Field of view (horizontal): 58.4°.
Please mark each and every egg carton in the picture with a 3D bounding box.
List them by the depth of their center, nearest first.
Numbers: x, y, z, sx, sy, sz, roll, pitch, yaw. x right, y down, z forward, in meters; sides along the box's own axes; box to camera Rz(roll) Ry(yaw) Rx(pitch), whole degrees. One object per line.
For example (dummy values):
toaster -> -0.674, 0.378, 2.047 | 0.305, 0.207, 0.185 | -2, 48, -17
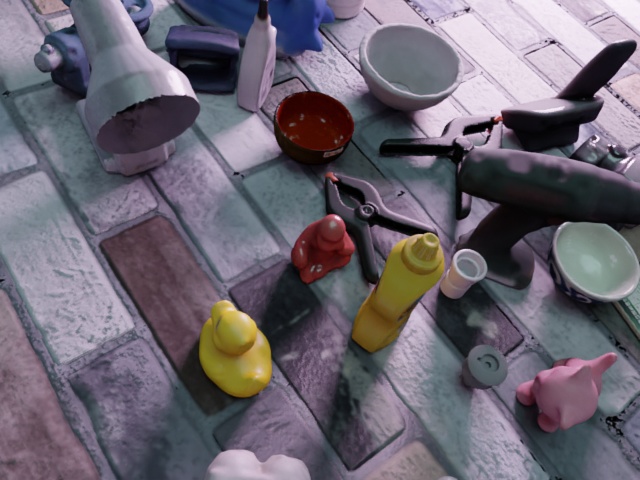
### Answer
egg carton -> -0.067, 0.275, 0.531 | 0.107, 0.069, 0.150 | 10, 57, -6

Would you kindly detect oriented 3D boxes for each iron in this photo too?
iron -> -0.102, -0.391, 0.890 | 0.258, 0.141, 0.119 | 17, 57, -1

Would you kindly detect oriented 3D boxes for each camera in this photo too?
camera -> 0.412, -0.071, 0.828 | 0.143, 0.101, 0.137 | 44, 60, 15

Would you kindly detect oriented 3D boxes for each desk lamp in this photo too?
desk lamp -> -0.233, -0.171, 0.684 | 0.118, 0.213, 0.203 | -23, 66, -23

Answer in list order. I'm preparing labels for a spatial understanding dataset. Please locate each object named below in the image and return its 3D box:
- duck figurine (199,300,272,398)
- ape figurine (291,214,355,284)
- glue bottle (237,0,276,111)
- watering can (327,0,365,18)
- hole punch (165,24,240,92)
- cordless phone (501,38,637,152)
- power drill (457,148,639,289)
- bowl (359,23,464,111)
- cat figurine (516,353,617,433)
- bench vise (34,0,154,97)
duck figurine -> -0.089, 0.113, 0.616 | 0.078, 0.086, 0.104 | -22, 66, -23
ape figurine -> 0.006, 0.003, 0.701 | 0.078, 0.092, 0.076 | 10, 57, -6
glue bottle -> -0.084, -0.264, 0.798 | 0.037, 0.173, 0.078 | 20, 57, 1
watering can -> 0.054, -0.475, 0.944 | 0.173, 0.194, 0.101 | 17, 57, -1
hole punch -> -0.173, -0.282, 0.839 | 0.109, 0.091, 0.101 | 1, 59, -11
cordless phone -> 0.375, -0.229, 0.867 | 0.148, 0.185, 0.094 | -19, 64, -22
power drill -> 0.266, -0.025, 0.704 | 0.229, 0.208, 0.076 | 20, 57, 1
bowl -> 0.135, -0.259, 0.899 | 0.167, 0.075, 0.167 | 6, 58, -9
cat figurine -> 0.285, 0.166, 0.645 | 0.128, 0.118, 0.067 | -26, 67, -24
bench vise -> -0.292, -0.308, 0.752 | 0.121, 0.220, 0.207 | 9, 57, -6
